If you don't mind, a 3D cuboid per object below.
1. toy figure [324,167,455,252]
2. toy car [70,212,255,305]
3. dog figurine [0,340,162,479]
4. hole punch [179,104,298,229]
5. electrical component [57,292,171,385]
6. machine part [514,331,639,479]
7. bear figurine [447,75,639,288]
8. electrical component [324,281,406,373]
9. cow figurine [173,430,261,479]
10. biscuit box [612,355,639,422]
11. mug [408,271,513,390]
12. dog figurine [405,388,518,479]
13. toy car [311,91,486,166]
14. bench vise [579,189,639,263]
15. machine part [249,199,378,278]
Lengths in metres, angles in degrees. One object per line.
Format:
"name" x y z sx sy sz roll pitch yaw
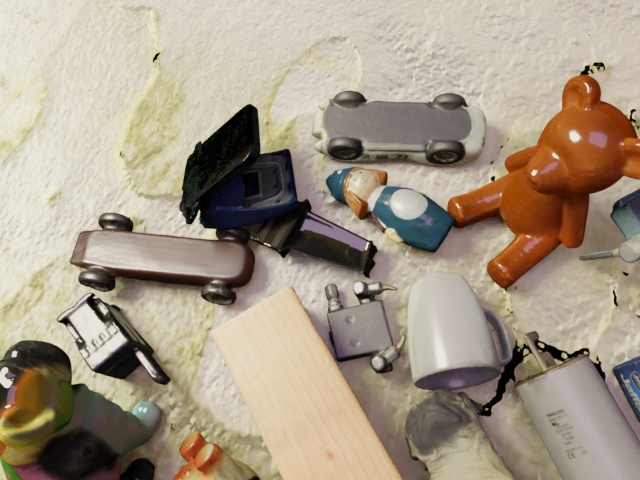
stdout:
"toy figure" 0.073 -0.043 0.599 0.155 0.057 0.064 31 40 17
"toy car" -0.173 0.022 0.601 0.202 0.053 0.089 4 66 3
"dog figurine" -0.235 0.191 0.460 0.109 0.219 0.191 0 69 10
"hole punch" -0.089 -0.070 0.603 0.116 0.092 0.142 -31 43 20
"electrical component" -0.210 0.116 0.562 0.048 0.074 0.119 -41 74 -10
"machine part" 0.250 0.194 0.482 0.079 0.079 0.243 -23 70 -3
"bear figurine" 0.213 -0.048 0.511 0.132 0.195 0.120 -30 73 -4
"electrical component" 0.047 0.088 0.558 0.078 0.045 0.102 -7 69 2
"cow figurine" -0.118 0.290 0.476 0.127 0.085 0.195 43 61 -17
"biscuit box" 0.347 0.196 0.479 0.059 0.062 0.203 -20 69 -1
"mug" 0.138 0.086 0.535 0.109 0.080 0.107 0 61 -13
"dog figurine" 0.117 0.245 0.465 0.121 0.191 0.172 32 98 -26
"toy car" 0.090 -0.129 0.629 0.202 0.056 0.073 4 77 9
"bench vise" 0.374 -0.054 0.532 0.241 0.129 0.223 -24 79 -16
"machine part" -0.001 -0.002 0.596 0.139 0.039 0.084 24 58 14
